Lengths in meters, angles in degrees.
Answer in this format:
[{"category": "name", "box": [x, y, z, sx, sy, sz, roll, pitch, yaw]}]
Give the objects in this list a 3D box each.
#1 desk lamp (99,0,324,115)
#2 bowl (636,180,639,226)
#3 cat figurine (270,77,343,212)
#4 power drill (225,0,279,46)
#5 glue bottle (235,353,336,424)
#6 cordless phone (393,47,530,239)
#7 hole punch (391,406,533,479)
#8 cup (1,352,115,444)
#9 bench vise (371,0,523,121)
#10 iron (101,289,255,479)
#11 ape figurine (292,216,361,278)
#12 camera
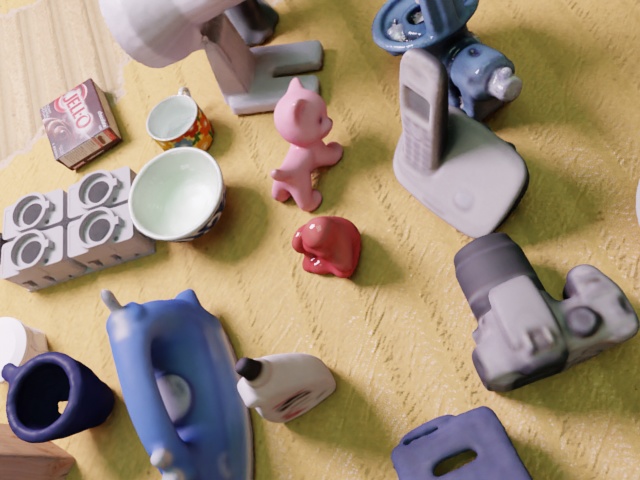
[{"category": "desk lamp", "box": [-0.122, -0.254, 0.688, 0.202, 0.214, 0.118, -3, 67, 16]}, {"category": "bowl", "box": [0.371, -0.017, 0.518, 0.167, 0.075, 0.167, -6, 67, 15]}, {"category": "cat figurine", "box": [-0.025, -0.114, 0.655, 0.067, 0.118, 0.128, 16, 74, 22]}, {"category": "power drill", "box": [-0.139, -0.360, 0.740, 0.075, 0.209, 0.229, -43, 63, -3]}, {"category": "glue bottle", "box": [-0.040, 0.131, 0.527, 0.078, 0.173, 0.037, -37, 62, 0]}, {"category": "cordless phone", "box": [0.132, -0.094, 0.560, 0.147, 0.185, 0.094, 40, 84, 27]}, {"category": "hole punch", "box": [0.119, 0.203, 0.495, 0.108, 0.091, 0.101, -28, 63, 5]}, {"category": "cup", "box": [-0.283, 0.171, 0.628, 0.117, 0.095, 0.092, 20, 75, 23]}, {"category": "bench vise", "box": [0.137, -0.239, 0.599, 0.206, 0.220, 0.121, 32, 80, 26]}, {"category": "iron", "box": [-0.145, 0.165, 0.563, 0.118, 0.142, 0.258, -29, 63, 4]}, {"category": "ape figurine", "box": [0.006, 0.002, 0.612, 0.076, 0.092, 0.077, -40, 63, -1]}, {"category": "camera", "box": [0.192, 0.053, 0.529, 0.143, 0.101, 0.136, -24, 63, 6]}]
